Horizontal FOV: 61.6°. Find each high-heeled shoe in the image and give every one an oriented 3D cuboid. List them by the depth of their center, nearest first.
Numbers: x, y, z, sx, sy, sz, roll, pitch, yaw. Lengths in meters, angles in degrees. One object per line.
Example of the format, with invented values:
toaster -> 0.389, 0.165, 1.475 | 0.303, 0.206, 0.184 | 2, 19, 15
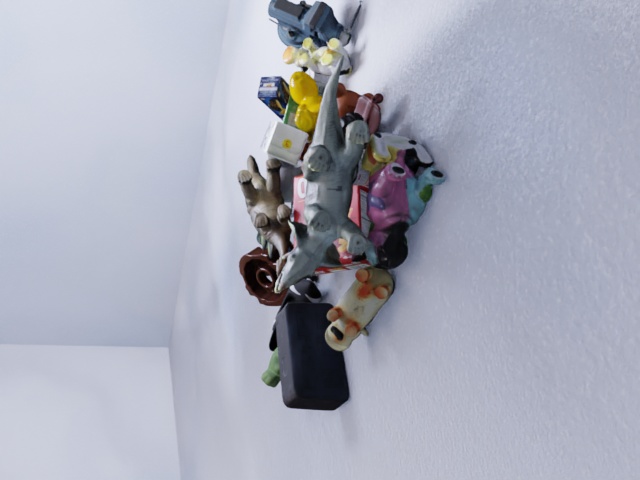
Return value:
high-heeled shoe -> -0.073, 0.187, 1.317 | 0.145, 0.086, 0.248 | -53, -9, -25

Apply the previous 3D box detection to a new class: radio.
radio -> -0.021, 0.250, 1.175 | 0.073, 0.131, 0.230 | 125, 144, -47

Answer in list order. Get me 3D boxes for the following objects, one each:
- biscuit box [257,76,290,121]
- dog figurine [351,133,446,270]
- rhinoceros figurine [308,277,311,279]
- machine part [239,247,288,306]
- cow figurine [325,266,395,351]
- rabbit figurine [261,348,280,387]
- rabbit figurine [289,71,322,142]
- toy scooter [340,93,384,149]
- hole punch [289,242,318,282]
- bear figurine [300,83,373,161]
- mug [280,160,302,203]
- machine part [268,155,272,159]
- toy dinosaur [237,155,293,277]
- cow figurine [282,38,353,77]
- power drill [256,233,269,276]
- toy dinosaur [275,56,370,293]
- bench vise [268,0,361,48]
biscuit box -> -0.089, -0.360, 1.429 | 0.063, 0.202, 0.059 | 5, 79, 25
dog figurine -> 0.118, -0.056, 0.954 | 0.192, 0.108, 0.219 | -111, 32, -47
rhinoceros figurine -> -0.003, -0.004, 1.224 | 0.073, 0.112, 0.190 | 25, 99, 65
machine part -> -0.141, 0.101, 1.486 | 0.180, 0.056, 0.179 | 18, 124, 29
cow figurine -> 0.071, 0.131, 1.021 | 0.086, 0.127, 0.194 | 39, 113, 16
rabbit figurine -> -0.052, 0.293, 1.267 | 0.159, 0.121, 0.170 | -64, 6, -7
rabbit figurine -> -0.012, -0.327, 1.300 | 0.173, 0.122, 0.162 | 60, -173, 9
toy scooter -> 0.066, -0.220, 1.049 | 0.075, 0.184, 0.135 | 45, 137, 15
hole punch -> -0.054, 0.039, 1.372 | 0.142, 0.092, 0.115 | -133, 49, -57
bear figurine -> 0.036, -0.244, 1.182 | 0.132, 0.120, 0.195 | -125, 47, -63
mug -> -0.097, -0.156, 1.393 | 0.110, 0.081, 0.107 | 43, 133, 50
machine part -> -0.111, -0.245, 1.527 | 0.243, 0.079, 0.079 | 99, 171, -75
toy dinosaur -> -0.132, -0.088, 1.277 | 0.198, 0.105, 0.472 | 88, 169, -50
cow figurine -> -0.006, -0.431, 1.290 | 0.168, 0.098, 0.068 | 15, 85, 35
power drill -> -0.135, -0.009, 1.590 | 0.232, 0.086, 0.207 | 129, 137, -54
toy dinosaur -> 0.012, -0.098, 0.953 | 0.192, 0.131, 0.404 | -161, 79, -72
bench vise -> -0.014, -0.520, 1.346 | 0.240, 0.224, 0.128 | 37, -111, -79
